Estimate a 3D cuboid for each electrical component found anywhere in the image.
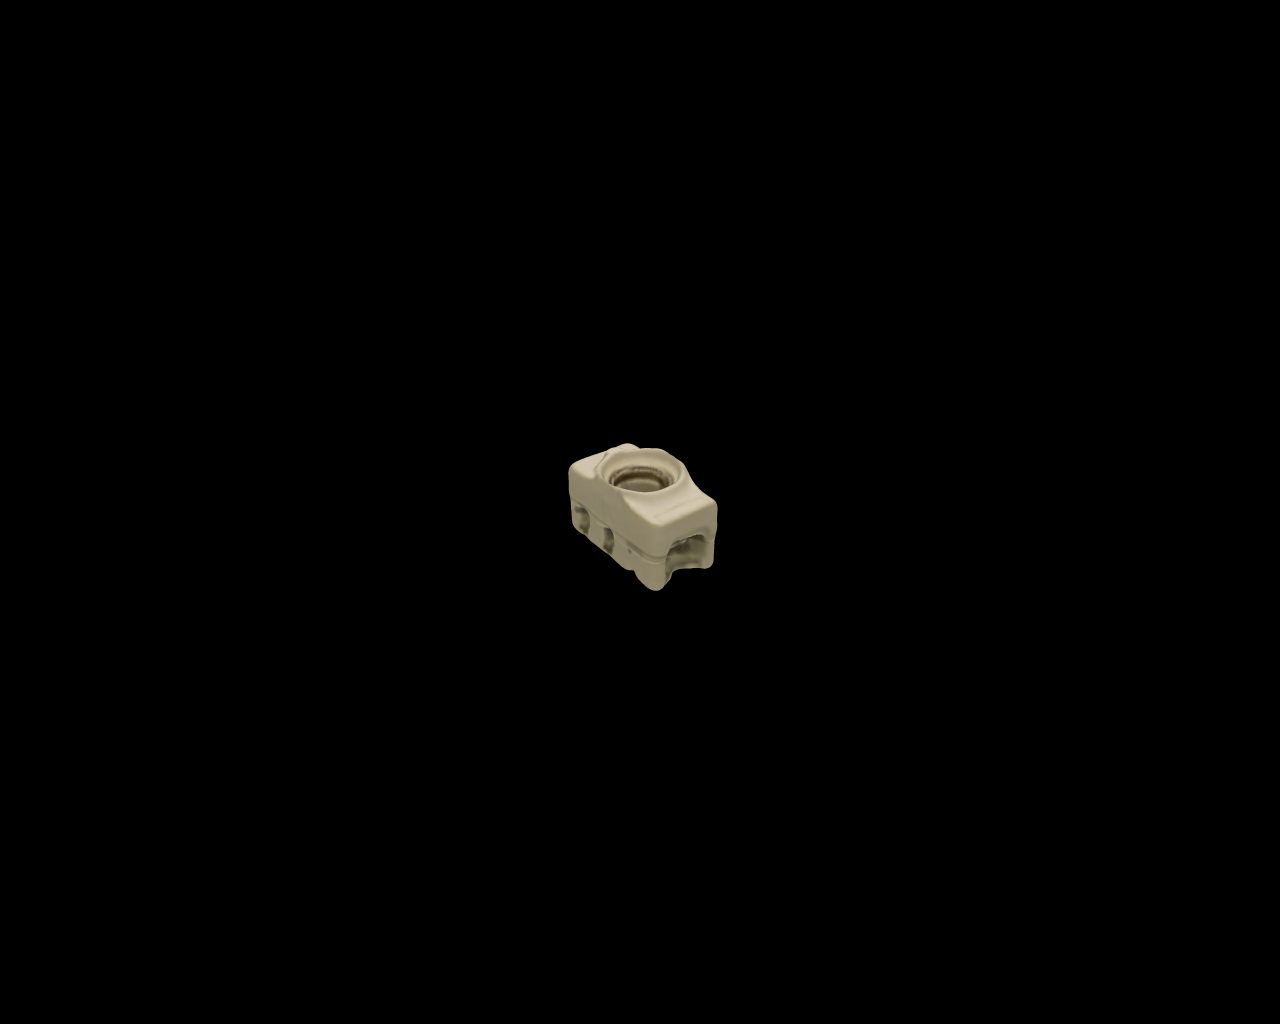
[{"bbox_3d":[0.001,-0.003,0.650,0.050,0.055,0.089,-22,40,-30],"label":"electrical component"}]
